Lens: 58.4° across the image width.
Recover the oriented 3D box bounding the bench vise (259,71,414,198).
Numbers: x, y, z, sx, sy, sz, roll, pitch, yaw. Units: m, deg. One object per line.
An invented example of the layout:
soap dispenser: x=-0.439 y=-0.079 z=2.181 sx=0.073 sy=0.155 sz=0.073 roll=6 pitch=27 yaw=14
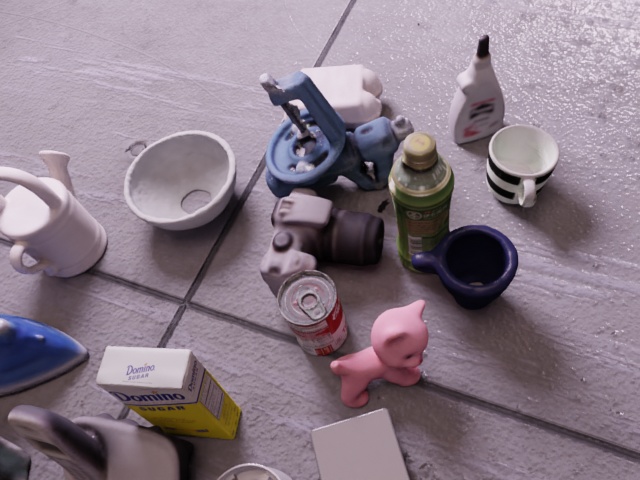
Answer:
bench vise: x=0.010 y=-0.152 z=0.754 sx=0.207 sy=0.220 sz=0.121 roll=-25 pitch=57 yaw=-5

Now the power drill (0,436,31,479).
power drill: x=-0.425 y=0.227 z=0.615 sx=0.229 sy=0.209 sz=0.076 roll=17 pitch=64 yaw=21

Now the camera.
camera: x=0.007 y=0.003 z=0.731 sx=0.136 sy=0.101 sz=0.143 roll=7 pitch=61 yaw=16

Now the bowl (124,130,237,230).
bowl: x=-0.192 y=-0.075 z=0.834 sx=0.167 sy=0.075 sz=0.167 roll=-5 pitch=58 yaw=8

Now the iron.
iron: x=-0.444 y=0.124 z=0.722 sx=0.258 sy=0.142 sz=0.118 roll=-4 pitch=58 yaw=9

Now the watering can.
watering can: x=-0.384 y=-0.043 z=0.781 sx=0.101 sy=0.194 sz=0.172 roll=-18 pitch=57 yaw=0

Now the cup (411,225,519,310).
cup: x=0.168 y=0.043 z=0.677 sx=0.117 sy=0.095 sz=0.091 roll=0 pitch=59 yaw=12

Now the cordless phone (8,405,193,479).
cordless phone: x=-0.223 y=0.223 z=0.591 sx=0.147 sy=0.185 sz=0.094 roll=4 pitch=60 yaw=14

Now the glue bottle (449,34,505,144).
glue bottle: x=0.214 y=-0.205 z=0.773 sx=0.078 sy=0.173 sz=0.037 roll=-21 pitch=57 yaw=-1

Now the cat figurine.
cat figurine: x=0.069 y=0.122 z=0.634 sx=0.128 sy=0.118 sz=0.067 roll=-24 pitch=57 yaw=-4

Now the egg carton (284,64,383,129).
egg carton: x=0.021 y=-0.213 z=0.879 sx=0.150 sy=0.069 sz=0.107 roll=-2 pitch=58 yaw=10
